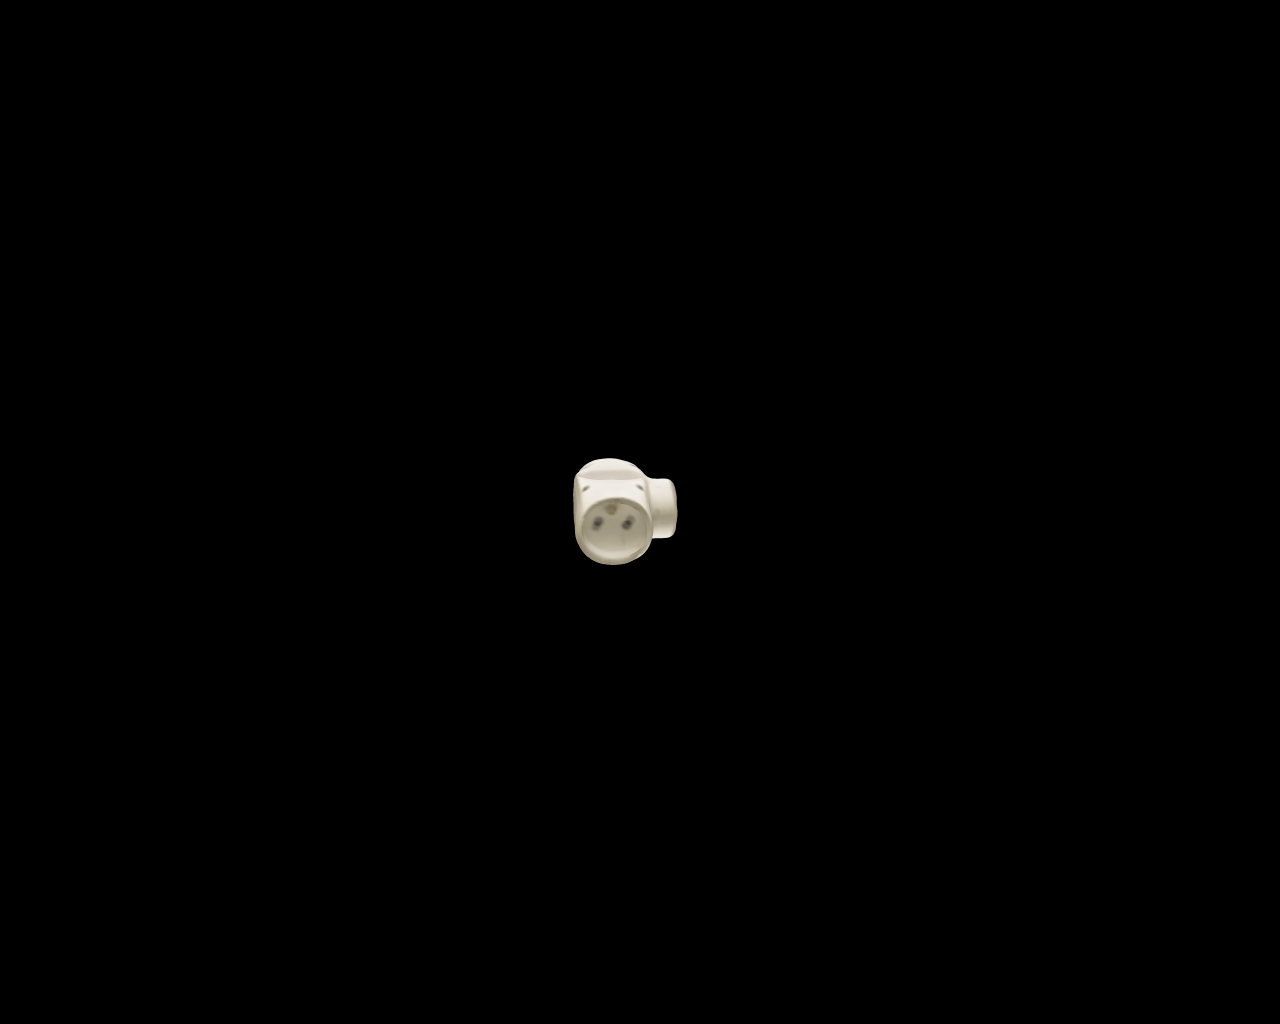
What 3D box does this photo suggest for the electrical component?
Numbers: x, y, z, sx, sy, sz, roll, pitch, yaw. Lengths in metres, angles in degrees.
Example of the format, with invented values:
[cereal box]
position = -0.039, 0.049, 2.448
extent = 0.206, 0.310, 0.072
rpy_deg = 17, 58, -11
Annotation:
[electrical component]
position = 0.001, -0.003, 0.650
extent = 0.079, 0.043, 0.077
rpy_deg = -1, 20, -3
